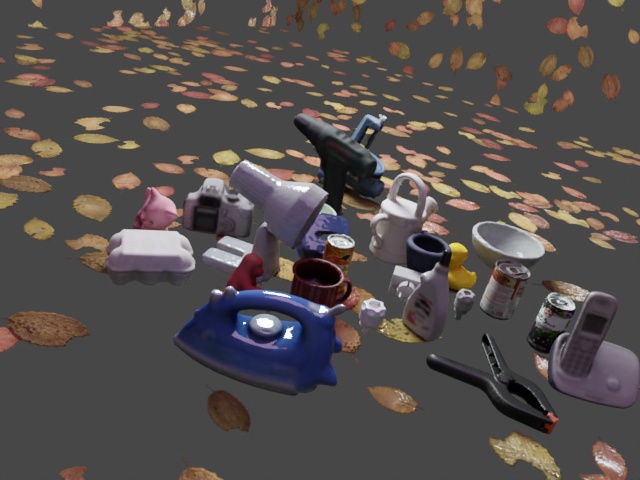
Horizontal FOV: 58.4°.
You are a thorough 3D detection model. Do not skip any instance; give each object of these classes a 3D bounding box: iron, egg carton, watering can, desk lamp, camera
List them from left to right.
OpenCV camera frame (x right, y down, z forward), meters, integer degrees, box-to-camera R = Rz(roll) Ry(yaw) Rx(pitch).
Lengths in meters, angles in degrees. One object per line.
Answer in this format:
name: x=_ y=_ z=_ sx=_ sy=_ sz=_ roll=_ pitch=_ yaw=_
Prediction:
egg carton: x=-0.299 y=0.031 z=1.012 sx=0.151 sy=0.069 sz=0.107 roll=1 pitch=31 yaw=-20
camera: x=-0.212 y=-0.084 z=1.223 sx=0.143 sy=0.101 sz=0.136 roll=8 pitch=29 yaw=-9
iron: x=-0.088 y=0.129 z=0.850 sx=0.258 sy=0.141 sz=0.118 roll=13 pitch=28 yaw=0
desk lamp: x=-0.101 y=-0.029 z=1.053 sx=0.203 sy=0.213 sz=0.118 roll=19 pitch=29 yaw=12
watering can: x=0.181 y=-0.055 z=1.237 sx=0.100 sy=0.194 sz=0.173 roll=26 pitch=31 yaw=23

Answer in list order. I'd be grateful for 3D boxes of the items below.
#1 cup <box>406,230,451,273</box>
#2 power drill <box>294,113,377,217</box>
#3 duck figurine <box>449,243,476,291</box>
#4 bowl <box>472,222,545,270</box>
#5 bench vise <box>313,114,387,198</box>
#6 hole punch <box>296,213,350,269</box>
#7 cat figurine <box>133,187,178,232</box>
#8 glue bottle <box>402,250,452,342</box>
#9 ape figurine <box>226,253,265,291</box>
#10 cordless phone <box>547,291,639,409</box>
cup: x=0.212 y=0.040 z=1.183 sx=0.092 sy=0.095 sz=0.117 roll=10 pitch=29 yaw=-5
power drill: x=0.018 y=-0.170 z=1.360 sx=0.229 sy=0.208 sz=0.076 roll=25 pitch=31 yaw=21
duck figurine: x=0.285 y=0.050 z=1.205 sx=0.104 sy=0.086 sz=0.078 roll=29 pitch=32 yaw=27
bowl: x=0.421 y=0.028 z=1.314 sx=0.167 sy=0.075 sz=0.167 roll=10 pitch=29 yaw=-5
bench vise: x=0.084 y=-0.231 z=1.486 sx=0.207 sy=0.220 sz=0.121 roll=13 pitch=28 yaw=0
hole punch: x=0.011 y=0.004 z=1.168 sx=0.109 sy=0.091 sz=0.101 roll=5 pitch=29 yaw=-14
cat figurine: x=-0.317 y=-0.054 z=1.107 sx=0.067 sy=0.118 sz=0.127 roll=-5 pitch=33 yaw=-29
glue bottle: x=0.198 y=0.091 z=1.004 sx=0.037 sy=0.173 sz=0.078 roll=-17 pitch=40 yaw=-42
ape figurine: x=-0.122 y=0.066 z=1.000 sx=0.076 sy=0.092 sz=0.077 roll=9 pitch=29 yaw=-7
cordless phone: x=0.471 y=0.179 z=0.947 sx=0.147 sy=0.185 sz=0.094 roll=14 pitch=28 yaw=1
